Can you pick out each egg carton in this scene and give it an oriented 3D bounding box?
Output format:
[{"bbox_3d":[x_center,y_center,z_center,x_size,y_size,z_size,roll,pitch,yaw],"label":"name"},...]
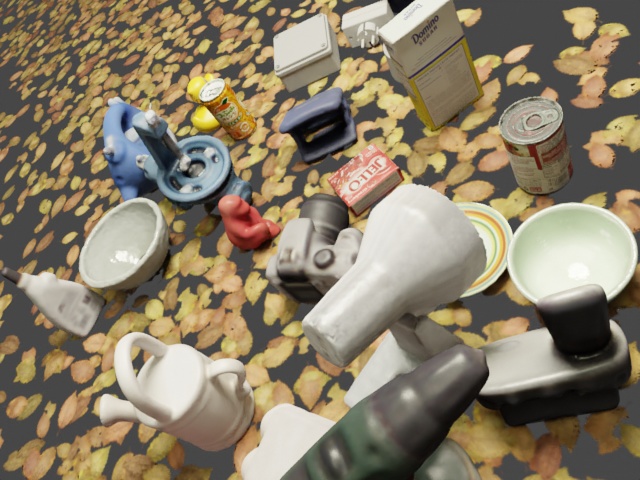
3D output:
[{"bbox_3d":[-0.012,0.242,0.609,0.149,0.070,0.107,9,64,35],"label":"egg carton"}]

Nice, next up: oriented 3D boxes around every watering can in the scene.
[{"bbox_3d":[-0.174,0.178,0.667,0.173,0.195,0.100,-42,47,-1],"label":"watering can"}]

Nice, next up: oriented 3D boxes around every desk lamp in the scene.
[{"bbox_3d":[0.080,0.078,0.569,0.117,0.214,0.203,27,75,41],"label":"desk lamp"}]

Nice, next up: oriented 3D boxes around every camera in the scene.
[{"bbox_3d":[0.007,0.003,0.742,0.142,0.101,0.137,-4,57,29],"label":"camera"}]

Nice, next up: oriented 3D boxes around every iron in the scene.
[{"bbox_3d":[-0.352,-0.192,1.067,0.118,0.142,0.257,-30,48,10],"label":"iron"}]

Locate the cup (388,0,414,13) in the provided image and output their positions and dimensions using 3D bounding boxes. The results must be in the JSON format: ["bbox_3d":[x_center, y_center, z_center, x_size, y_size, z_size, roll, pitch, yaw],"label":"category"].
[{"bbox_3d":[0.125,-0.451,0.989,0.091,0.095,0.117,-25,49,14],"label":"cup"}]

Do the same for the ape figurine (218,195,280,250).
[{"bbox_3d":[-0.114,-0.032,0.846,0.076,0.092,0.077,-26,49,14],"label":"ape figurine"}]

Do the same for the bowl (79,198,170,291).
[{"bbox_3d":[-0.305,0.018,0.938,0.167,0.075,0.167,-16,52,22],"label":"bowl"}]

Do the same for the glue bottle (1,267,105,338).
[{"bbox_3d":[-0.419,0.087,0.892,0.037,0.174,0.078,6,63,34],"label":"glue bottle"}]

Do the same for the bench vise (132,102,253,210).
[{"bbox_3d":[-0.235,-0.116,0.890,0.206,0.220,0.121,-6,56,28],"label":"bench vise"}]

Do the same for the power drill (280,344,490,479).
[{"bbox_3d":[0.069,0.196,0.497,0.229,0.209,0.075,-38,47,3],"label":"power drill"}]

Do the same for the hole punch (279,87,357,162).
[{"bbox_3d":[-0.009,-0.193,0.894,0.108,0.091,0.101,-23,50,16],"label":"hole punch"}]

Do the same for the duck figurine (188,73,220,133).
[{"bbox_3d":[-0.214,-0.261,1.069,0.077,0.086,0.105,8,64,35],"label":"duck figurine"}]

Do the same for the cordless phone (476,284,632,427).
[{"bbox_3d":[0.193,0.092,0.511,0.147,0.186,0.094,-22,50,17],"label":"cordless phone"}]
